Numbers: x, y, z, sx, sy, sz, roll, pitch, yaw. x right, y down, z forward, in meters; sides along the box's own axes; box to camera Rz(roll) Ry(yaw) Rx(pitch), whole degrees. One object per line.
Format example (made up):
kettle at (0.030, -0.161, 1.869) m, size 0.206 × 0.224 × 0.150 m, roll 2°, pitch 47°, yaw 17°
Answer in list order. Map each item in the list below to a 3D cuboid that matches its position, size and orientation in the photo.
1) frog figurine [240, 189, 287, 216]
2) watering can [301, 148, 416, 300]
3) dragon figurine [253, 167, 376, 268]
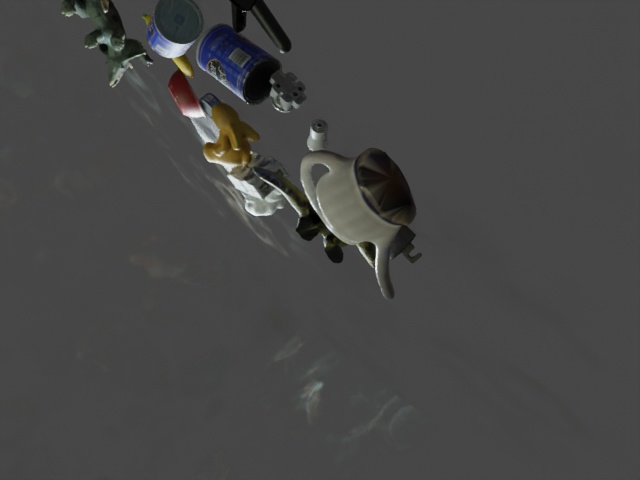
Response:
frog figurine at (-0.157, -0.130, 1.572) m, size 0.136 × 0.123 × 0.160 m, roll 16°, pitch 176°, yaw -37°
watering can at (0.097, -0.038, 0.990) m, size 0.346 × 0.106 × 0.222 m, roll 53°, pitch 145°, yaw -8°
dragon figurine at (0.004, -0.062, 1.240) m, size 0.407 × 0.122 × 0.245 m, roll 41°, pitch -175°, yaw -14°
